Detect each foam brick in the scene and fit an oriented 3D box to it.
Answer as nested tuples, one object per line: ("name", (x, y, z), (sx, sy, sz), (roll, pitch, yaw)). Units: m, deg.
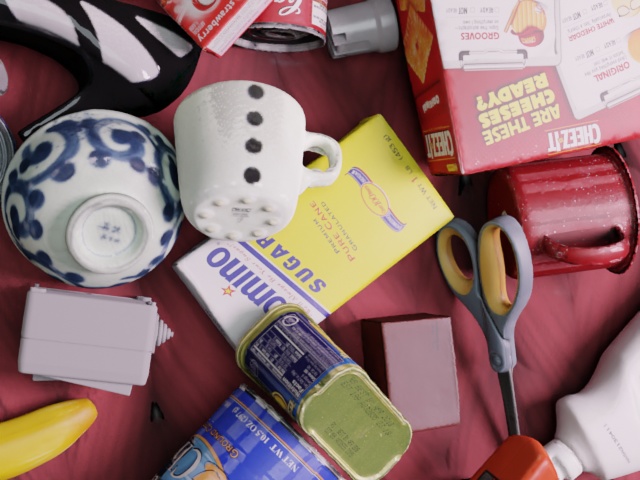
("foam brick", (0.063, 0.092, 0.745), (0.053, 0.051, 0.078), (-4, 88, -14))

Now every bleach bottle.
("bleach bottle", (0.258, 0.086, 0.782), (0.250, 0.068, 0.102), (-36, 94, -9))

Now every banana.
("banana", (-0.246, 0.128, 0.684), (0.197, 0.037, 0.069), (7, 87, -12))

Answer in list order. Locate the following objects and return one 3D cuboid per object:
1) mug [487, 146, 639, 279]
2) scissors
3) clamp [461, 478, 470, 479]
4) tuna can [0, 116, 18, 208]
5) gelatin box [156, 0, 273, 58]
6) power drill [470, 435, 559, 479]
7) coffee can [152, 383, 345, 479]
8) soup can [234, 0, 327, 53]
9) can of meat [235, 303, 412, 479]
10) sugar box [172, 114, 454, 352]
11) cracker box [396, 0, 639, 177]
("mug", (0.170, -0.011, 0.744), (0.081, 0.117, 0.093), (-7, 118, -8))
("scissors", (0.118, 0.069, 0.767), (0.016, 0.096, 0.202), (-19, 122, -29))
("clamp", (0.081, 0.205, 0.750), (0.171, 0.039, 0.120), (-20, 97, -17))
("tuna can", (-0.241, -0.052, 0.696), (0.086, 0.034, 0.086), (1, 87, -12))
("gelatin box", (-0.063, -0.175, 0.688), (0.089, 0.030, 0.073), (-46, 73, 11))
("power drill", (0.178, 0.220, 0.728), (0.187, 0.057, 0.184), (45, 82, -16))
("coffee can", (-0.062, 0.178, 0.687), (0.103, 0.103, 0.140), (45, 79, -7))
("soup can", (-0.027, -0.186, 0.730), (0.068, 0.068, 0.102), (4, 87, -12))
("can of meat", (0.005, 0.100, 0.689), (0.057, 0.084, 0.102), (-44, 128, -6))
("sugar box", (-0.005, 0.001, 0.738), (0.176, 0.048, 0.093), (-38, 96, -12))
("cracker box", (0.139, -0.163, 0.726), (0.164, 0.072, 0.214), (-12, 95, -13))
